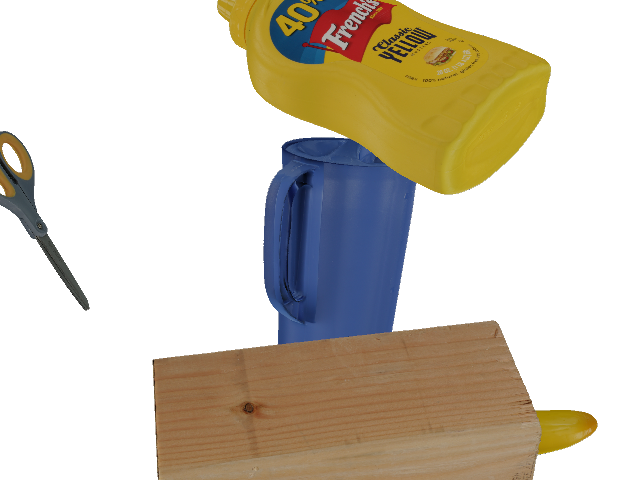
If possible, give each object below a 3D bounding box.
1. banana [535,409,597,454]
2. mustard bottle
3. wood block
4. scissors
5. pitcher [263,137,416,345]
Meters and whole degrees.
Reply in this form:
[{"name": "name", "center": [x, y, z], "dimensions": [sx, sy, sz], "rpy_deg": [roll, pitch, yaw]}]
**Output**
[{"name": "banana", "center": [0.127, 0.148, 0.870], "dimensions": [0.198, 0.037, 0.069], "rpy_deg": [7, 28, 7]}, {"name": "mustard bottle", "center": [0.019, -0.096, 0.571], "dimensions": [0.192, 0.058, 0.096], "rpy_deg": [30, 53, 29]}, {"name": "wood block", "center": [0.011, 0.117, 0.621], "dimensions": [0.206, 0.090, 0.091], "rpy_deg": [-5, 39, -6]}, {"name": "scissors", "center": [-0.284, -0.029, 1.074], "dimensions": [0.016, 0.201, 0.096], "rpy_deg": [-24, 28, 25]}, {"name": "pitcher", "center": [0.013, 0.026, 1.033], "dimensions": [0.149, 0.243, 0.145], "rpy_deg": [3, 15, -7]}]
